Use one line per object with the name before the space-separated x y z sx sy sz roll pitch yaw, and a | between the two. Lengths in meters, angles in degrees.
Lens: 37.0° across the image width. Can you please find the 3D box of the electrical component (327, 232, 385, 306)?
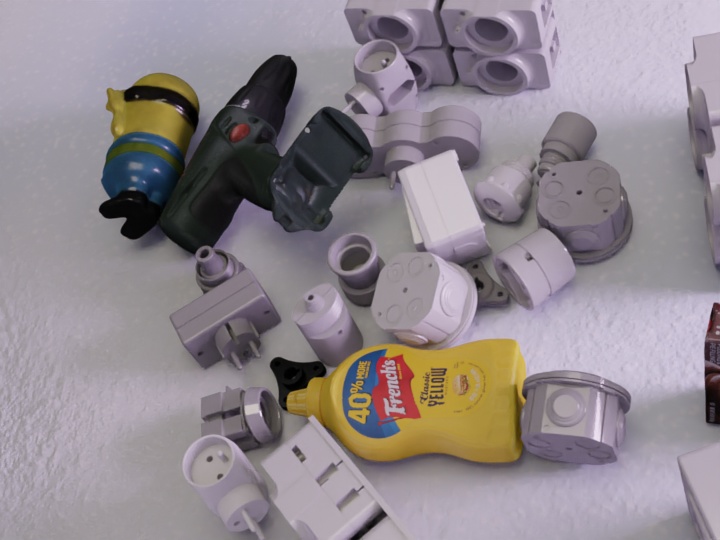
electrical component | 0.000 0.000 0.940 0.045 0.055 0.045 -9 55 13

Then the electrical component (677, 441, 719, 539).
electrical component | 0.256 0.177 0.699 0.056 0.108 0.108 -22 53 8

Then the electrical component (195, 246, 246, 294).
electrical component | -0.130 0.002 0.980 0.048 0.062 0.048 -9 56 13

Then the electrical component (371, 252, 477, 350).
electrical component | 0.053 0.025 0.894 0.080 0.051 0.080 -22 55 35

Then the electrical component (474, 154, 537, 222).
electrical component | 0.134 -0.076 0.952 0.048 0.048 0.062 23 61 30

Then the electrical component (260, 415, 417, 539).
electrical component | 0.010 0.205 0.767 0.060 0.105 0.186 -39 54 -8

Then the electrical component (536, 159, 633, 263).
electrical component | 0.189 -0.051 0.911 0.080 0.051 0.080 -9 55 13

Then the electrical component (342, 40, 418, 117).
electrical component | 0.012 -0.168 1.034 0.079 0.077 0.043 -43 55 -11

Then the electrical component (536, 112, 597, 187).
electrical component | 0.180 -0.105 0.957 0.040 0.040 0.078 20 66 29

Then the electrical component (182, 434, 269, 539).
electrical component | -0.097 0.177 0.841 0.043 0.077 0.079 -35 54 -6

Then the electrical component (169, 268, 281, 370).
electrical component | -0.111 0.055 0.946 0.083 0.047 0.075 -32 53 -3

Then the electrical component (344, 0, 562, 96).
electrical component | 0.089 -0.227 1.029 0.186 0.105 0.060 6 60 23

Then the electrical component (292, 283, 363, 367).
electrical component | -0.029 0.044 0.904 0.043 0.081 0.043 -9 55 13

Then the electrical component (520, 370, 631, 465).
electrical component | 0.158 0.109 0.797 0.080 0.080 0.051 3 64 21

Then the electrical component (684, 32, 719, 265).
electrical component | 0.304 -0.090 0.863 0.060 0.105 0.186 -8 55 14

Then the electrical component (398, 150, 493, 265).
electrical component | 0.069 -0.055 0.938 0.061 0.061 0.096 -21 65 5

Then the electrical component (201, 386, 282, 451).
electrical component | -0.099 0.125 0.897 0.055 0.048 0.066 -19 53 16

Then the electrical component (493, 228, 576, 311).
electrical component | 0.145 -0.002 0.892 0.047 0.055 0.055 -34 53 -9

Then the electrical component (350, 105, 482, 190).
electrical component | 0.042 -0.105 0.997 0.138 0.052 0.073 -3 57 17
